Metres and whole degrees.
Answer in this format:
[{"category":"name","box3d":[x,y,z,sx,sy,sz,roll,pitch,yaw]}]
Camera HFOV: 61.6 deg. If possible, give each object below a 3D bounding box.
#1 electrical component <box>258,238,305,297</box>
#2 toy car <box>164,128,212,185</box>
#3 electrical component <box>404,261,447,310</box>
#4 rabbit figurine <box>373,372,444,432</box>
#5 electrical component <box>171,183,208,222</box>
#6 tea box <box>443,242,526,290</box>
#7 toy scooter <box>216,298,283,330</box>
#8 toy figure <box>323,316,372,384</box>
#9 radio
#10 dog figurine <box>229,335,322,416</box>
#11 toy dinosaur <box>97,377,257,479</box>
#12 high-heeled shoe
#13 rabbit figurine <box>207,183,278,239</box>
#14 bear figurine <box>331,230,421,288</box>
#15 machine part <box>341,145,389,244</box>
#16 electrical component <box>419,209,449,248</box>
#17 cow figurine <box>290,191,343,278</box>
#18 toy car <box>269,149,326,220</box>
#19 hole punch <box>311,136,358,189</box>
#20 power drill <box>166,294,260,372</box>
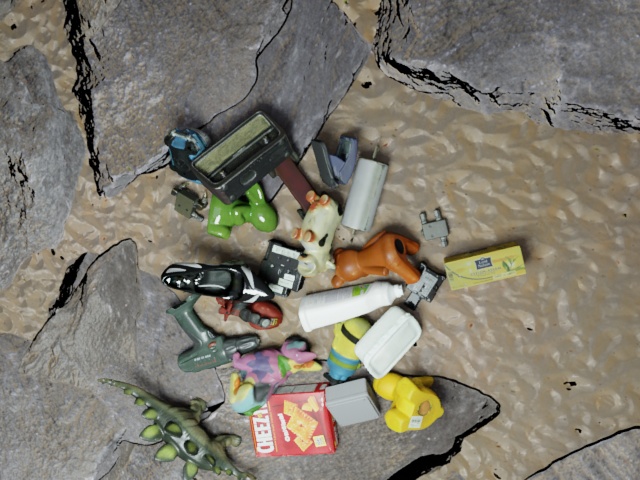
[{"category":"electrical component","box3d":[-0.092,0.075,1.357,0.115,0.058,0.134,19,99,11]},{"category":"toy car","box3d":[-0.319,-0.224,1.349,0.109,0.161,0.103,19,54,17]},{"category":"electrical component","box3d":[0.244,0.116,1.298,0.075,0.048,0.119,36,99,7]},{"category":"rabbit figurine","box3d":[0.206,0.363,1.286,0.162,0.173,0.121,1,99,-33]},{"category":"electrical component","box3d":[-0.339,-0.101,1.400,0.102,0.045,0.078,25,128,11]},{"category":"tea box","box3d":[0.376,0.059,1.240,0.170,0.098,0.068,-16,93,11]},{"category":"toy scooter","box3d":[-0.188,0.179,1.347,0.184,0.135,0.075,20,97,8]},{"category":"toy figure","box3d":[0.072,0.272,1.328,0.089,0.082,0.180,23,97,29]},{"category":"radio","box3d":[-0.184,-0.197,1.286,0.229,0.073,0.131,-41,56,-7]},{"category":"dog figurine","box3d":[-0.107,0.333,1.332,0.219,0.192,0.108,-9,138,9]},{"category":"toy dinosaur","box3d":[-0.358,0.485,1.379,0.471,0.198,0.105,35,98,5]},{"category":"high-heeled shoe","box3d":[-0.235,0.102,1.236,0.249,0.145,0.086,13,98,10]},{"category":"rabbit figurine","box3d":[-0.188,-0.075,1.352,0.170,0.121,0.159,9,90,-8]},{"category":"bear figurine","box3d":[0.128,0.058,1.294,0.132,0.120,0.196,31,136,-33]},{"category":"machine part","box3d":[0.107,-0.108,1.288,0.079,0.079,0.243,16,99,10]},{"category":"electrical component","box3d":[0.275,-0.024,1.291,0.063,0.021,0.094,-14,93,13]},{"category":"cow figurine","box3d":[-0.003,-0.004,1.273,0.086,0.127,0.195,13,80,45]},{"category":"toy car","box3d":[-0.055,-0.137,1.332,0.089,0.053,0.202,-38,89,2]},{"category":"hole punch","box3d":[0.041,-0.189,1.274,0.092,0.142,0.115,-17,109,-13]},{"category":"power drill","box3d":[-0.294,0.234,1.409,0.232,0.086,0.207,-29,97,15]}]
